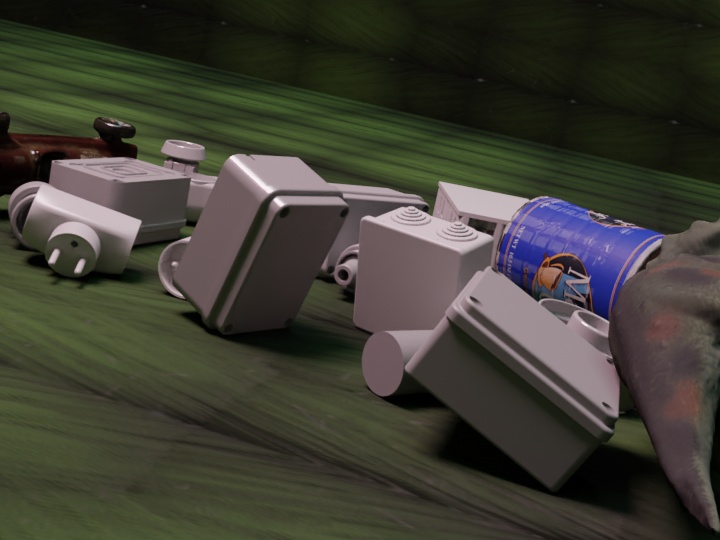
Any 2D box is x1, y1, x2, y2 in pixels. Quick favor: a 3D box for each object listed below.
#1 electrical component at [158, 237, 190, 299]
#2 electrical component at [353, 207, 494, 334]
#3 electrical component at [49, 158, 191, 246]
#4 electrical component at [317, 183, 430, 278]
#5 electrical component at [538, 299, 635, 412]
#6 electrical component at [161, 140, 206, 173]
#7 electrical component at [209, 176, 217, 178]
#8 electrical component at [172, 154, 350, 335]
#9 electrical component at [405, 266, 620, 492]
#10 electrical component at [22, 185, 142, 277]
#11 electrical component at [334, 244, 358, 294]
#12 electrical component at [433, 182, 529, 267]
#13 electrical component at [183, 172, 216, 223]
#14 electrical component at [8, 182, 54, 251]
[{"bbox_3d":[-0.115,-0.007,0.815,0.043,0.043,0.081,15,13,13],"label":"electrical component"},{"bbox_3d":[0.046,0.008,0.780,0.100,0.099,0.048,21,28,33],"label":"electrical component"},{"bbox_3d":[-0.207,-0.059,0.923,0.078,0.057,0.113,17,14,22],"label":"electrical component"},{"bbox_3d":[0.000,-0.034,0.959,0.113,0.078,0.057,2,14,-38],"label":"electrical component"},{"bbox_3d":[0.154,0.065,0.762,0.099,0.064,0.099,23,18,-8],"label":"electrical component"},{"bbox_3d":[-0.190,-0.107,1.144,0.048,0.055,0.066,11,13,-3],"label":"electrical component"},{"bbox_3d":[-0.163,-0.080,1.105,0.061,0.035,0.035,4,15,-19],"label":"electrical component"},{"bbox_3d":[-0.067,-0.016,0.733,0.057,0.113,0.078,43,28,30],"label":"electrical component"},{"bbox_3d":[0.091,0.058,0.618,0.109,0.056,0.109,39,17,5],"label":"electrical component"},{"bbox_3d":[-0.207,-0.021,0.784,0.077,0.043,0.079,21,29,-12],"label":"electrical component"},{"bbox_3d":[0.000,0.000,0.890,0.043,0.043,0.062,18,15,23],"label":"electrical component"},{"bbox_3d":[0.139,-0.041,1.152,0.105,0.060,0.186,11,13,-5],"label":"electrical component"},{"bbox_3d":[-0.166,-0.073,1.048,0.077,0.044,0.079,8,13,-18],"label":"electrical component"},{"bbox_3d":[-0.252,-0.043,0.844,0.045,0.045,0.055,7,14,-22],"label":"electrical component"}]
